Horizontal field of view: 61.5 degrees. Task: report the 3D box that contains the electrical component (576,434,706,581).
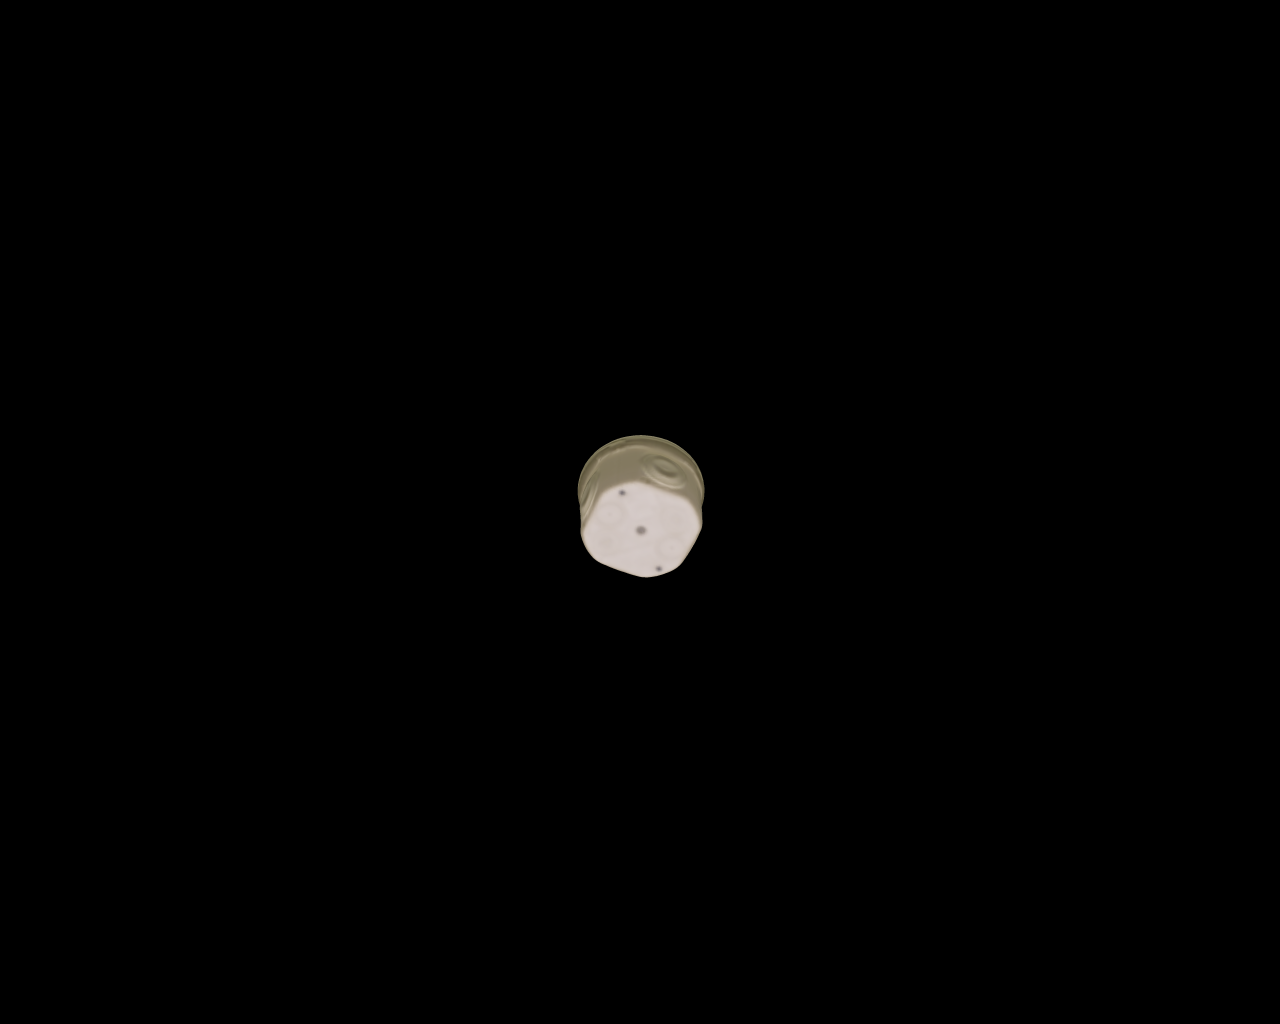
[{"bbox_3d":[0.001,-0.003,0.650,0.080,0.080,0.051,0,34,0],"label":"electrical component"}]
